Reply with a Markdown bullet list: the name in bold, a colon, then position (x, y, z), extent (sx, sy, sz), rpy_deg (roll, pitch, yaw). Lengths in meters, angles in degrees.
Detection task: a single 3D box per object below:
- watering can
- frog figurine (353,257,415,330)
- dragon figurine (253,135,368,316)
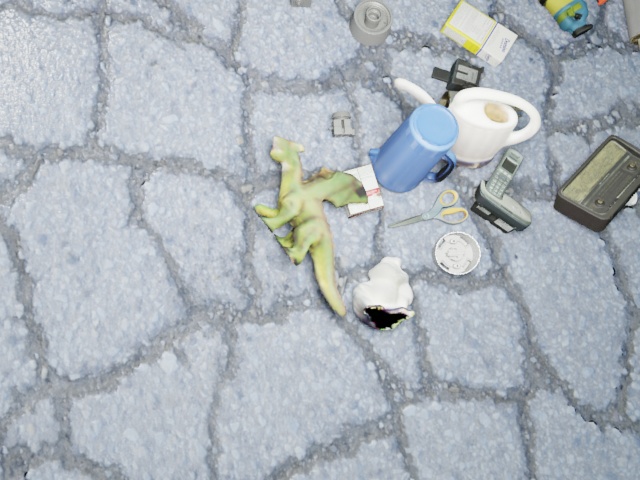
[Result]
- **watering can**: position (0.323, -0.274, 1.196), extent (0.347, 0.219, 0.106), rpy_deg (12, 60, -1)
- **frog figurine**: position (0.142, 0.117, 1.172), extent (0.137, 0.120, 0.163), rpy_deg (-3, 45, 2)
- **dragon figurine**: position (0.004, -0.058, 1.160), extent (0.244, 0.121, 0.411), rpy_deg (-39, 86, -8)
